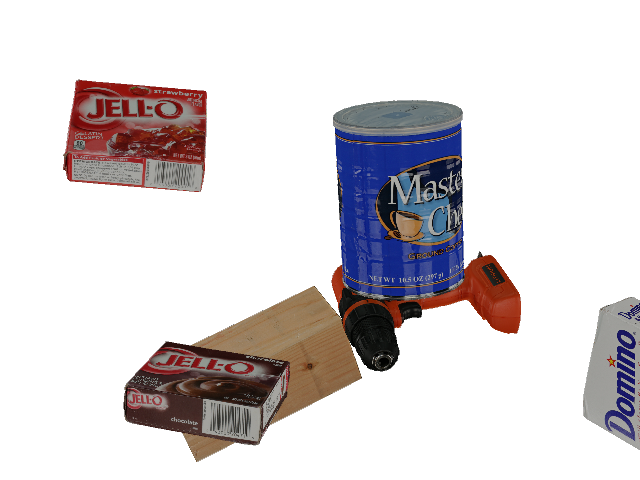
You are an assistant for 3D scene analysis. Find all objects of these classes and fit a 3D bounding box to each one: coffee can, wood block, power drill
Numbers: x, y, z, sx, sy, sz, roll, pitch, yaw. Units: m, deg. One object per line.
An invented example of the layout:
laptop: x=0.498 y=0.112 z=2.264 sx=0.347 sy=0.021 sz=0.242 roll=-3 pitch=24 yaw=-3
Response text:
coffee can: x=0.065 y=-0.035 z=0.865 sx=0.103 sy=0.140 sz=0.103 roll=-3 pitch=18 yaw=1
wood block: x=-0.071 y=0.147 z=1.194 sx=0.206 sy=0.091 sz=0.090 roll=-25 pitch=30 yaw=-10
power drill: x=0.113 y=0.072 z=1.139 sx=0.187 sy=0.057 sz=0.184 roll=-4 pitch=29 yaw=-9

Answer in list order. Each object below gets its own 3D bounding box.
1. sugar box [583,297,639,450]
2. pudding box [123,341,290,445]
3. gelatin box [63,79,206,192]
sugar box: x=0.261 y=0.115 z=0.719 sx=0.048 sy=0.093 sz=0.176 roll=-15 pitch=29 yaw=-38
pudding box: x=-0.089 y=0.121 z=0.858 sx=0.113 sy=0.039 sz=0.090 roll=10 pitch=20 yaw=10
gelatin box: x=-0.120 y=-0.070 z=0.702 sx=0.089 sy=0.073 sz=0.030 roll=5 pitch=-44 yaw=-9
